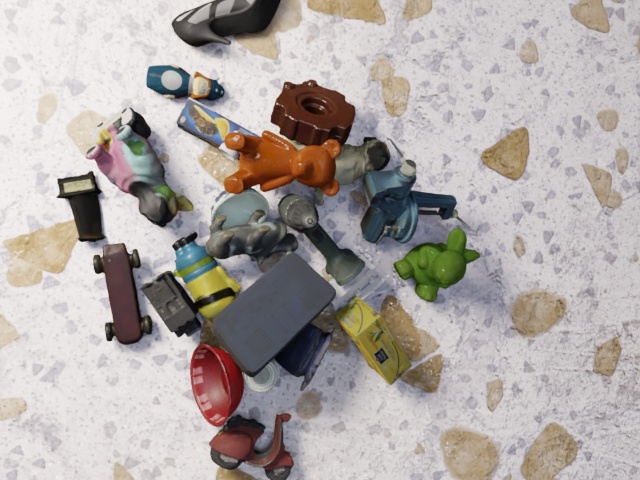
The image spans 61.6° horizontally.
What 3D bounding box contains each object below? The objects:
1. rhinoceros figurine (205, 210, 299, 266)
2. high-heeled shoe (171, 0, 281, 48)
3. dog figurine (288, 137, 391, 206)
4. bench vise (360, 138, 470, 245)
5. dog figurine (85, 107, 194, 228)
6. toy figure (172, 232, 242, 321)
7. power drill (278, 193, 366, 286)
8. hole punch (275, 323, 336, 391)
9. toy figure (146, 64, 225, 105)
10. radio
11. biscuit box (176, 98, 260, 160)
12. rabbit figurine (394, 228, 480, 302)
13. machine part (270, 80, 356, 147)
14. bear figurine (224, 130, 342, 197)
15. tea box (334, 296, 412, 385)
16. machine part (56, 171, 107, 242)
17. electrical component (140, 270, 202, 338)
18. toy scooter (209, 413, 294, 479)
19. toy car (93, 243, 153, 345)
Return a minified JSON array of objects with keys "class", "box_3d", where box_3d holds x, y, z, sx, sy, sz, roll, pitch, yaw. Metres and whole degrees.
[{"class":"rhinoceros figurine","box_3d":[-0.132,0.004,1.078,0.190,0.073,0.112,-4,126,-29]},{"class":"high-heeled shoe","box_3d":[-0.188,-0.483,1.117,0.145,0.086,0.249,27,64,19]},{"class":"dog figurine","box_3d":[0.040,-0.187,1.143,0.190,0.121,0.172,-38,100,-24]},{"class":"bench vise","box_3d":[0.194,-0.079,1.127,0.240,0.129,0.223,2,127,-20]},{"class":"dog figurine","box_3d":[-0.343,-0.129,1.051,0.108,0.192,0.219,-28,126,7]},{"class":"toy figure","box_3d":[-0.236,0.077,1.076,0.089,0.082,0.180,-38,101,-41]},{"class":"power drill","box_3d":[-0.002,-0.003,1.068,0.086,0.232,0.207,-47,115,-1]},{"class":"hole punch","box_3d":[-0.034,0.223,1.108,0.092,0.116,0.142,31,83,-2]},{"class":"toy figure","box_3d":[-0.271,-0.314,1.091,0.154,0.058,0.064,8,127,-13]},{"class":"radio","box_3d":[-0.091,0.139,1.040,0.131,0.073,0.229,46,66,6]},{"class":"biscuit box","box_3d":[-0.190,-0.212,1.102,0.202,0.063,0.059,27,86,-10]},{"class":"rabbit figurine","box_3d":[0.265,0.058,1.140,0.159,0.170,0.121,-37,97,-9]},{"class":"machine part","box_3d":[-0.012,-0.256,1.093,0.179,0.056,0.179,10,46,-11]},{"class":"bear figurine","box_3d":[-0.066,-0.138,1.006,0.196,0.132,0.120,12,107,22]},{"class":"tea box","box_3d":[0.111,0.209,1.114,0.068,0.098,0.169,-40,120,-9]},{"class":"machine part","box_3d":[-0.465,-0.062,1.056,0.084,0.039,0.138,-16,91,-20]},{"class":"electrical component","box_3d":[-0.284,0.127,1.051,0.058,0.115,0.134,-35,97,-6]},{"class":"toy scooter","box_3d":[-0.127,0.408,1.103,0.184,0.075,0.135,22,85,-14]},{"class":"toy car","box_3d":[-0.389,0.106,1.061,0.089,0.053,0.202,-10,95,-13]}]
